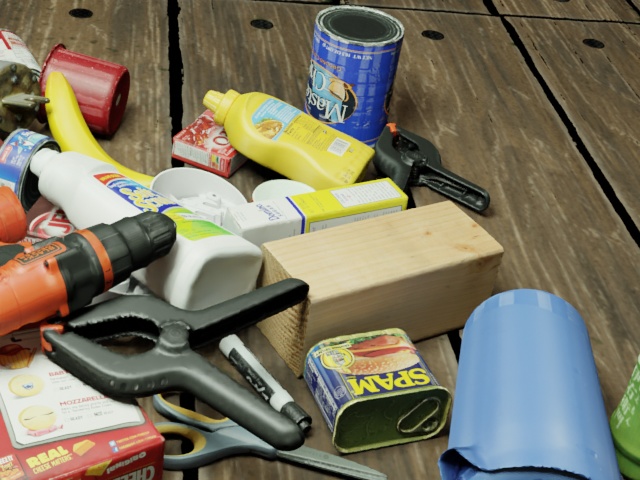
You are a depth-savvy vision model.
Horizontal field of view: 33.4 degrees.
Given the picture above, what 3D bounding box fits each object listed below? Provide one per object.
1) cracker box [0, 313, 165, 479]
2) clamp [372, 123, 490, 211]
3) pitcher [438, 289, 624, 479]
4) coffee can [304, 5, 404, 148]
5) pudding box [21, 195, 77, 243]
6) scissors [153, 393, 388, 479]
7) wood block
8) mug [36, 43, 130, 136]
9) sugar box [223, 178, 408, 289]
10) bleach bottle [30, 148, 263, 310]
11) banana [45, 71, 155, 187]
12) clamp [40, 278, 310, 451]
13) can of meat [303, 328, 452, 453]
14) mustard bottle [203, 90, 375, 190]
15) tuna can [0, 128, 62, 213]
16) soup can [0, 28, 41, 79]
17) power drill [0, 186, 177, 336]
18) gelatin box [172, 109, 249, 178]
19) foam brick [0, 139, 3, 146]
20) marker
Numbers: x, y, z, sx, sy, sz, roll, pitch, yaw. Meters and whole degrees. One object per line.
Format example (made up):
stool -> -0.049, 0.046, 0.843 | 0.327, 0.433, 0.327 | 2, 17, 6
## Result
cracker box -> -0.238, 0.130, 0.804 | 0.163, 0.072, 0.214 | -15, 41, -32
clamp -> 0.098, -0.076, 1.192 | 0.120, 0.039, 0.172 | -6, 34, -28
pitcher -> 0.169, 0.152, 0.826 | 0.145, 0.149, 0.242 | -2, 31, 11
coffee can -> 0.037, -0.188, 1.245 | 0.102, 0.140, 0.103 | 6, 35, -4
pudding box -> -0.232, -0.018, 1.039 | 0.090, 0.039, 0.113 | 13, 35, 7
scissors -> -0.056, 0.169, 0.835 | 0.202, 0.016, 0.096 | 24, 39, 21
wood block -> 0.052, 0.040, 0.974 | 0.205, 0.091, 0.090 | -14, 41, -28
mug -> -0.263, -0.165, 1.209 | 0.081, 0.093, 0.117 | 15, -1, 1
sugar box -> -0.007, 0.001, 1.014 | 0.176, 0.093, 0.048 | -9, 38, -24
bleach bottle -> -0.174, -0.019, 0.954 | 0.251, 0.068, 0.102 | 30, 19, 28
banana -> -0.233, -0.096, 1.116 | 0.198, 0.037, 0.069 | 41, 84, 17
clamp -> -0.104, 0.077, 0.816 | 0.210, 0.036, 0.164 | 10, 41, 2
can of meat -> 0.045, 0.123, 0.887 | 0.102, 0.057, 0.084 | -6, 36, -20
mustard bottle -> -0.041, -0.110, 1.157 | 0.191, 0.058, 0.096 | 29, 38, 5
tuna can -> -0.289, -0.064, 1.052 | 0.034, 0.086, 0.086 | 18, 36, 10
soup can -> -0.358, -0.192, 1.230 | 0.068, 0.068, 0.102 | -12, 41, -27
power drill -> -0.232, 0.006, 0.859 | 0.184, 0.057, 0.188 | -25, 28, -36
gelatin box -> -0.113, -0.112, 1.203 | 0.073, 0.030, 0.089 | 21, 38, 16
foam brick -> -0.359, -0.074, 1.079 | 0.078, 0.053, 0.051 | -23, 46, -37
marker -> -0.046, 0.122, 0.900 | 0.020, 0.020, 0.121 | -18, 43, -32
